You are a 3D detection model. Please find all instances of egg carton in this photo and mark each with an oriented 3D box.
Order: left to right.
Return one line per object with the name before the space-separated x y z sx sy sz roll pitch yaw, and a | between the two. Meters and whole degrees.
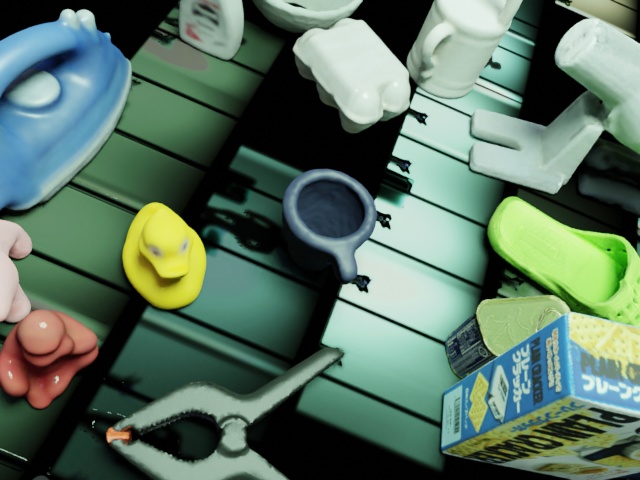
egg carton | 0.041 -0.206 0.711 0.107 0.069 0.150 -29 72 -27

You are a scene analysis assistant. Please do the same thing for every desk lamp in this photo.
desk lamp | 0.313 -0.149 0.667 0.203 0.213 0.118 13 59 -7

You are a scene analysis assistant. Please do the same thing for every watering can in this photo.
watering can | 0.192 -0.287 0.725 0.101 0.194 0.173 26 58 1

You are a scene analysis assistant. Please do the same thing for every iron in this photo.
iron | -0.272 -0.148 0.552 0.118 0.141 0.259 30 58 3

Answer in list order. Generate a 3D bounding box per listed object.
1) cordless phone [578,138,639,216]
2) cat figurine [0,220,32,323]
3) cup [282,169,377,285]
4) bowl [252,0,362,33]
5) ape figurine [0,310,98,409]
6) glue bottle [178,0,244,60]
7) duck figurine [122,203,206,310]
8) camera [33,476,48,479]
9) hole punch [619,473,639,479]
cordless phone | 0.414 -0.120 0.695 0.147 0.185 0.094 15 58 -6
cat figurine | -0.280 0.020 0.467 0.067 0.117 0.127 -8 63 -19
cup | 0.005 0.002 0.568 0.092 0.095 0.117 -9 64 -19
bowl | -0.026 -0.330 0.761 0.167 0.074 0.167 7 60 -11
ape figurine | -0.221 0.086 0.461 0.078 0.092 0.076 -9 64 -19
glue bottle | -0.121 -0.290 0.654 0.078 0.173 0.037 22 58 -2
duck figurine | -0.144 0.003 0.533 0.078 0.086 0.104 -12 65 -21
camera | -0.210 0.238 0.373 0.143 0.100 0.137 40 59 9
hole punch | 0.357 0.200 0.553 0.101 0.091 0.109 38 59 8
